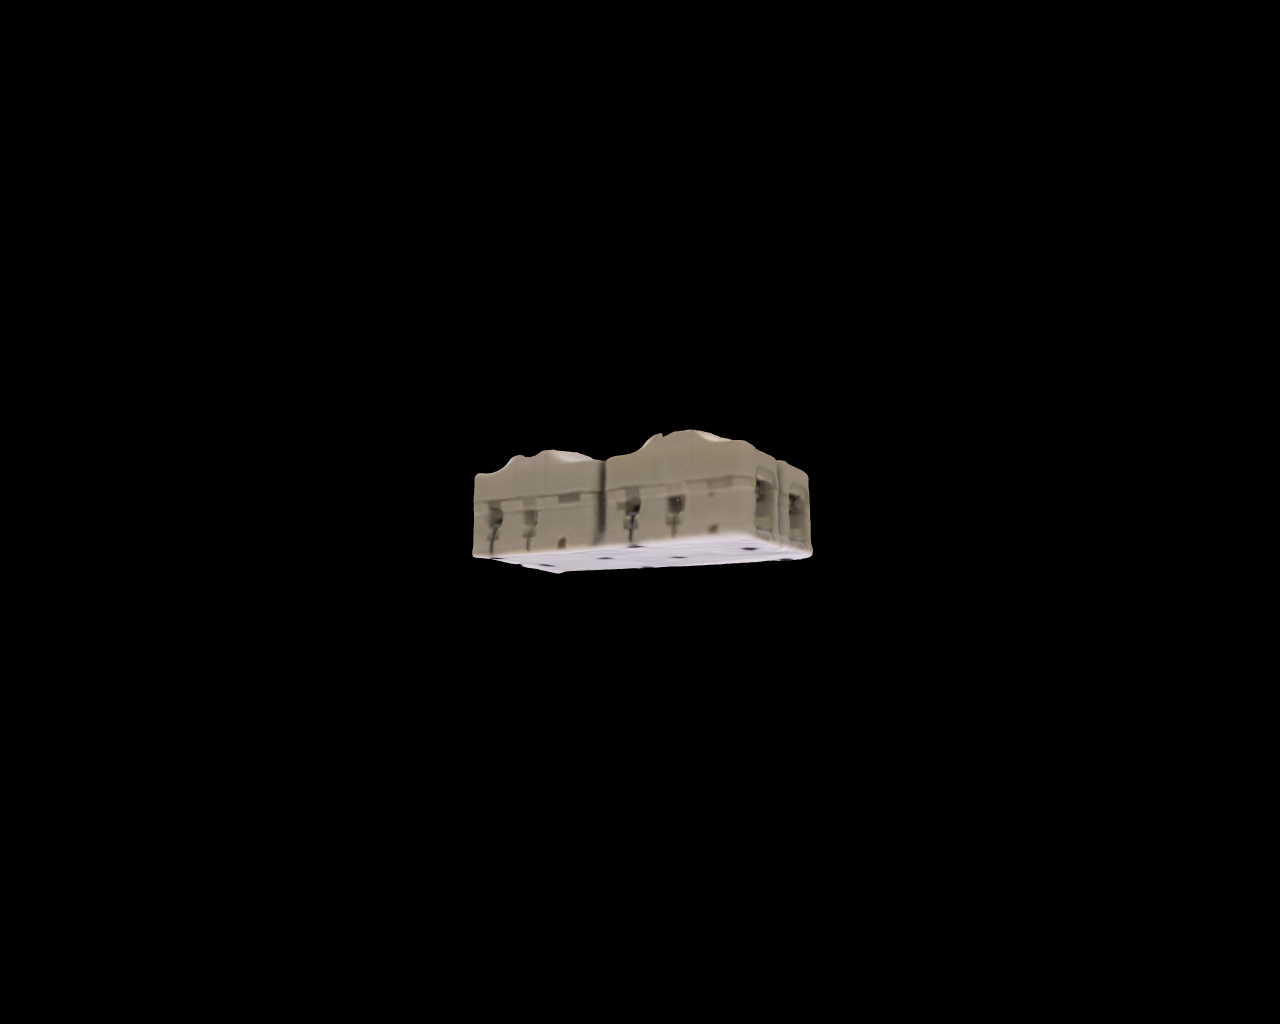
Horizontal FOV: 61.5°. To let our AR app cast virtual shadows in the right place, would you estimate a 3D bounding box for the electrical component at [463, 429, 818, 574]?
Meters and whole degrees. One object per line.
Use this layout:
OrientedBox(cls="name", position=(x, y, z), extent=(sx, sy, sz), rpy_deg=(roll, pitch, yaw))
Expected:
OrientedBox(cls="electrical component", position=(0.001, -0.003, 0.650), extent=(0.186, 0.060, 0.105), rpy_deg=(-5, -11, 28))
